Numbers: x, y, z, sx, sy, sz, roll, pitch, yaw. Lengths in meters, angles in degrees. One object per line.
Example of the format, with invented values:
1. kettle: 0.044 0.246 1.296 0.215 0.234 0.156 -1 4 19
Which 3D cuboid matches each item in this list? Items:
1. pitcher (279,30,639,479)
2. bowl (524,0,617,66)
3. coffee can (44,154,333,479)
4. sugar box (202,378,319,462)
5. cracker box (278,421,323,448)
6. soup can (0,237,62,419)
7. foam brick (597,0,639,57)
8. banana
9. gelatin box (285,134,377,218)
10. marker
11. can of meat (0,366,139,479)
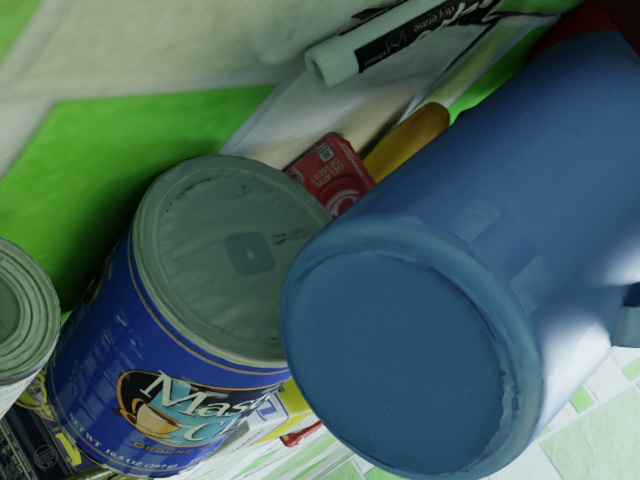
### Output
1. pitcher: 0.099 0.002 0.460 0.149 0.145 0.242 -31 -178 41
2. bowl: 0.173 -0.106 0.625 0.162 0.055 0.162 -31 166 -9
3. coffee can: -0.061 0.041 0.503 0.102 0.103 0.141 -22 162 -40
4. sugar box: -0.048 0.088 0.722 0.048 0.093 0.176 -36 167 14
5. cracker box: 0.040 0.126 1.078 0.213 0.072 0.164 -32 172 -5
6. soup can: -0.149 0.049 0.408 0.068 0.068 0.102 -18 159 -47
7. foam brick: 0.154 -0.125 0.470 0.053 0.078 0.051 -29 167 -17
8. banana: 0.002 -0.008 0.618 0.198 0.037 0.069 -37 166 14
9. gelatin box: -0.004 0.001 0.557 0.089 0.073 0.030 -37 166 16
10. marker: 0.049 -0.098 0.448 0.121 0.020 0.020 -30 166 -12
11. can of meat: -0.140 0.099 0.564 0.058 0.084 0.102 -39 165 22
